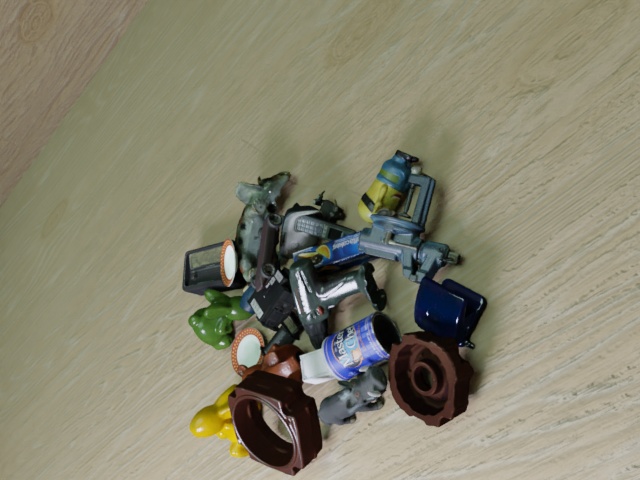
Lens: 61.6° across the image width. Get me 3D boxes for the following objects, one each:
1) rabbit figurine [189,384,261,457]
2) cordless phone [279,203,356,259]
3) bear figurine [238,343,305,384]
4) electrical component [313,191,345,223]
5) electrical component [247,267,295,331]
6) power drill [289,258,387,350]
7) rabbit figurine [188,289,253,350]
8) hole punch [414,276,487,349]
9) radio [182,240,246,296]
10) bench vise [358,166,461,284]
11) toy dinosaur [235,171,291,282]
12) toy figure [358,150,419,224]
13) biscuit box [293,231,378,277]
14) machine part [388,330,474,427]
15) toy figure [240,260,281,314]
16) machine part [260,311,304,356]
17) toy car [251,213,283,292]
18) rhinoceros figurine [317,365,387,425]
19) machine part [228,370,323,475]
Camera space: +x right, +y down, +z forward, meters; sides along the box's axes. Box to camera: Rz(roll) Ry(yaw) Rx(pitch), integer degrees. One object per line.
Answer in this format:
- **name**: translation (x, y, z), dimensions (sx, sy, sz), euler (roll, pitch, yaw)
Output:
- **rabbit figurine**: translation (-0.227, 0.440, 1.302), dimensions (0.162, 0.173, 0.122), euler (-58, 41, 16)
- **cordless phone**: translation (-0.003, -0.003, 1.327), dimensions (0.184, 0.089, 0.146), euler (20, 125, 11)
- **bear figurine**: translation (-0.126, 0.325, 1.283), dimensions (0.196, 0.132, 0.120), euler (-30, 89, 23)
- **electrical component**: translation (0.017, -0.074, 1.361), dimensions (0.078, 0.045, 0.102), euler (-54, 46, 12)
- **electrical component**: translation (-0.104, 0.133, 1.288), dimensions (0.134, 0.058, 0.115), euler (-54, 37, 9)
- **power drill**: translation (0.041, 0.137, 1.201), dimensions (0.207, 0.086, 0.231), euler (-14, 106, 30)
- **rabbit figurine**: translation (-0.262, 0.195, 1.463), dimensions (0.170, 0.159, 0.121), euler (-29, 45, 14)
- **hole punch**: translation (0.241, 0.137, 1.040), dimensions (0.142, 0.092, 0.115), euler (28, 98, 42)
- **radio**: translation (-0.311, 0.086, 1.587), dimensions (0.230, 0.073, 0.131), euler (-14, 65, 40)
- **bench vise**: translation (0.198, -0.036, 1.125), dimensions (0.224, 0.128, 0.240), euler (12, 85, 38)
- **toy dinosaur**: translation (-0.179, -0.004, 1.476), dimensions (0.192, 0.131, 0.404), euler (18, 97, 62)
- **toy figure**: translation (0.155, -0.118, 1.226), dimensions (0.089, 0.082, 0.180), euler (39, 107, 56)
- **biscuit box**: translation (0.037, 0.037, 1.262), dimensions (0.203, 0.062, 0.059), euler (-20, 62, 24)
- **machine part**: translation (0.205, 0.257, 1.014), dimensions (0.180, 0.056, 0.179), euler (6, 98, 51)
- **toy figure**: translation (-0.149, 0.113, 1.368), dimensions (0.154, 0.064, 0.058), euler (-58, 32, 1)
- **machine part**: translation (-0.097, 0.244, 1.352), dimensions (0.084, 0.039, 0.139), euler (43, 102, 35)
- **toy car**: translation (-0.124, 0.029, 1.287), dimensions (0.089, 0.053, 0.202), euler (-45, 35, 51)
- **rhinoceros figurine**: translation (0.071, 0.319, 1.112), dimensions (0.190, 0.112, 0.073), euler (-43, 47, 33)
- **machine part**: translation (-0.102, 0.401, 1.184), dimensions (0.201, 0.087, 0.201), euler (5, 114, 35)
